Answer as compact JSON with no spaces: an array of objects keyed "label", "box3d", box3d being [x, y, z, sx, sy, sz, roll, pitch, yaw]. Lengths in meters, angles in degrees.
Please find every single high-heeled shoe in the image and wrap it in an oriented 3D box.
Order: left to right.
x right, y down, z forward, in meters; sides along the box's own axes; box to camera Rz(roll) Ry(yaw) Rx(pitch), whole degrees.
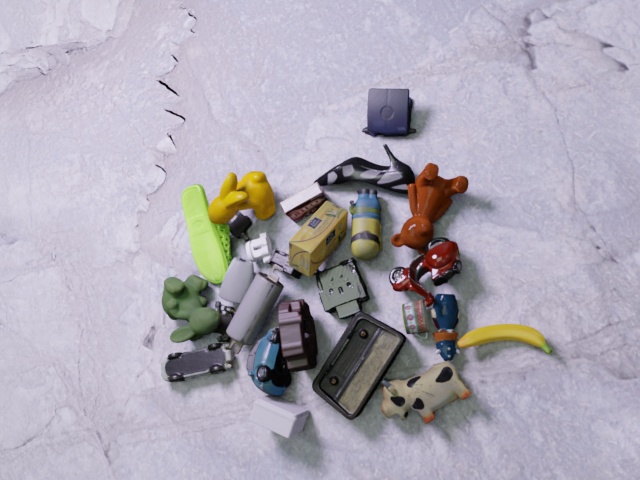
[{"label":"high-heeled shoe","box3d":[0.116,-0.145,1.376,0.249,0.086,0.145,-22,101,25]}]

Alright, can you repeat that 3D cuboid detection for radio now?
[{"label":"radio","box3d":[0.091,0.289,1.266,0.131,0.073,0.229,32,87,19]}]

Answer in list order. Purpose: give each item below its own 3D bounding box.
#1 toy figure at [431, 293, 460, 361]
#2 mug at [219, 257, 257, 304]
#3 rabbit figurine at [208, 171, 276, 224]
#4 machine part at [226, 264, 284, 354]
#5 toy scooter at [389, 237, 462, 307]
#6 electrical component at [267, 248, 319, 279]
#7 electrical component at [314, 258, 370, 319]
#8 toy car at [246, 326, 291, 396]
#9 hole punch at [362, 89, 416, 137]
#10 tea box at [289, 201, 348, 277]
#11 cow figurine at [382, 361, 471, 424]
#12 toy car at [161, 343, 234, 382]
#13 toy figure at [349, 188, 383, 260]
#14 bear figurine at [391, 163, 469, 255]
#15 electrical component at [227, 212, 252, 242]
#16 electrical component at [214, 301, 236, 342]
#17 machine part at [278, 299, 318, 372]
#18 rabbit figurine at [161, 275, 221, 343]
[{"label":"toy figure","box3d":[0.292,0.201,1.242,0.064,0.057,0.154,-1,82,21]},{"label":"mug","box3d":[-0.195,0.103,1.374,0.109,0.081,0.107,11,101,-15]},{"label":"rabbit figurine","box3d":[-0.207,-0.098,1.375,0.173,0.162,0.122,-29,78,-15]},{"label":"machine part","box3d":[-0.161,0.169,1.327,0.079,0.079,0.243,29,94,19]},{"label":"toy scooter","box3d":[0.257,0.082,1.242,0.184,0.075,0.135,-35,42,7]},{"label":"electrical component","box3d":[-0.065,0.068,1.361,0.119,0.074,0.047,25,84,16]},{"label":"electrical component","box3d":[0.056,0.124,1.323,0.115,0.058,0.134,-23,72,11]},{"label":"toy car","box3d":[-0.129,0.294,1.313,0.103,0.109,0.161,-4,67,32]},{"label":"hole punch","box3d":[0.178,-0.329,1.379,0.142,0.092,0.115,4,82,12]},{"label":"tea box","box3d":[-0.003,-0.004,1.308,0.068,0.098,0.169,28,54,20]},{"label":"cow figurine","box3d":[0.225,0.342,1.214,0.195,0.085,0.127,-34,77,8]},{"label":"toy car","box3d":[-0.315,0.315,1.381,0.202,0.056,0.073,-14,68,10]},{"label":"toy figure","box3d":[0.111,-0.039,1.328,0.082,0.089,0.180,1,80,21]},{"label":"bear figurine","box3d":[0.254,-0.066,1.277,0.120,0.132,0.196,23,77,-9]},{"label":"electrical component","box3d":[-0.215,-0.040,1.451,0.094,0.021,0.063,42,90,20]},{"label":"electrical component","box3d":[-0.250,0.213,1.391,0.078,0.045,0.102,9,80,15]},{"label":"machine part","box3d":[-0.048,0.225,1.271,0.056,0.179,0.179,-10,75,9]},{"label":"rabbit figurine","box3d":[-0.329,0.189,1.369,0.170,0.121,0.159,33,102,32]}]
